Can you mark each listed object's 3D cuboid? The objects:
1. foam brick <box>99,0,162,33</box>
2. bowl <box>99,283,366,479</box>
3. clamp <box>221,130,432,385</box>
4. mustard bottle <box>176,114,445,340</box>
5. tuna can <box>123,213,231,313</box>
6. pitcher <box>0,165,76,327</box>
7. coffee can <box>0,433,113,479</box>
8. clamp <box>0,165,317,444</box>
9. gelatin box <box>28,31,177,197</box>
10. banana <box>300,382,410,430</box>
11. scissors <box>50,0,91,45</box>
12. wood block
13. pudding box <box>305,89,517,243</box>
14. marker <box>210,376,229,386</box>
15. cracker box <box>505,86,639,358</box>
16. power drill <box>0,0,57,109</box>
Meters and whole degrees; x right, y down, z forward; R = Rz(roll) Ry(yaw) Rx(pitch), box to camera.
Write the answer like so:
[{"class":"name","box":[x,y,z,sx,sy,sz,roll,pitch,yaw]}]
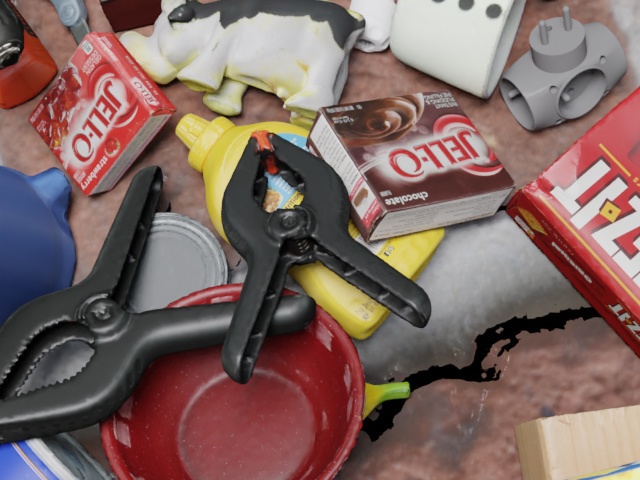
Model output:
[{"class":"foam brick","box":[-0.135,-0.199,0.764,0.051,0.053,0.078,-12,77,-1]},{"class":"bowl","box":[-0.050,0.108,0.656,0.162,0.055,0.162,-4,56,6]},{"class":"clamp","box":[-0.004,0.001,0.633,0.120,0.039,0.171,-7,56,-3]},{"class":"mustard bottle","box":[-0.018,-0.024,0.718,0.192,0.058,0.096,36,68,9]},{"class":"tuna can","box":[-0.103,0.027,0.723,0.086,0.034,0.086,0,77,2]},{"class":"pitcher","box":[-0.243,0.009,0.625,0.145,0.243,0.149,4,84,1]},{"class":"coffee can","box":[-0.202,0.183,0.655,0.103,0.103,0.140,44,82,10]},{"class":"clamp","box":[-0.117,0.055,0.641,0.165,0.036,0.209,32,61,26]},{"class":"gelatin box","box":[-0.150,-0.086,0.729,0.073,0.030,0.089,51,121,10]},{"class":"banana","box":[-0.008,0.169,0.686,0.069,0.037,0.197,23,79,6]},{"class":"scissors","box":[-0.197,-0.167,0.775,0.096,0.016,0.202,-8,92,23]},{"class":"wood block","box":[0.184,0.207,0.646,0.091,0.090,0.206,-7,77,-1]},{"class":"pudding box","box":[0.059,-0.051,0.700,0.113,0.039,0.090,-14,58,-30]},{"class":"marker","box":[-0.087,0.094,0.715,0.121,0.020,0.020,7,78,3]},{"class":"cracker box","box":[0.259,-0.035,0.706,0.213,0.072,0.164,-40,80,-6]},{"class":"power drill","box":[-0.230,-0.154,0.689,0.057,0.187,0.184,-36,77,-8]}]
